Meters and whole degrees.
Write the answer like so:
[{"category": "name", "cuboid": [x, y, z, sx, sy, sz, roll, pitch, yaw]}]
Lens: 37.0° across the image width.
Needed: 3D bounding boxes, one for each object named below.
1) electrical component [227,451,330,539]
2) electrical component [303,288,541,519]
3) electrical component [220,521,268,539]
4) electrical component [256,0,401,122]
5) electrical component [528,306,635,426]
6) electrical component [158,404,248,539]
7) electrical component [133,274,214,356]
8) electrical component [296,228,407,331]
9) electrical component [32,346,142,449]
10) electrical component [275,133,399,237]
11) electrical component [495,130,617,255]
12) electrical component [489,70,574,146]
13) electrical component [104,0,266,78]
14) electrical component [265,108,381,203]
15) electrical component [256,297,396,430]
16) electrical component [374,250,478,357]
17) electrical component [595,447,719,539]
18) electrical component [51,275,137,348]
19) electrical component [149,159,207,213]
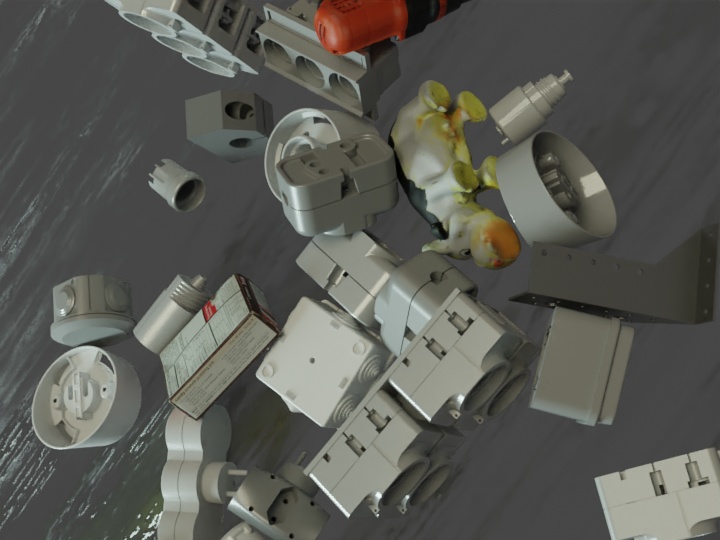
[{"category": "electrical component", "cuboid": [-0.060, 0.192, 0.919, 0.077, 0.043, 0.079, 33, 61, 5]}, {"category": "electrical component", "cuboid": [0.056, 0.113, 0.852, 0.060, 0.105, 0.186, 43, 98, 27]}, {"category": "electrical component", "cuboid": [-0.092, 0.251, 0.927, 0.062, 0.048, 0.048, 45, 99, 20]}, {"category": "electrical component", "cuboid": [-0.027, -0.197, 0.980, 0.121, 0.078, 0.063, 32, 64, 28]}, {"category": "electrical component", "cuboid": [0.163, 0.074, 0.802, 0.057, 0.113, 0.078, 14, 85, 8]}, {"category": "electrical component", "cuboid": [-0.132, 0.188, 0.954, 0.074, 0.052, 0.138, -3, 77, 25]}, {"category": "electrical component", "cuboid": [-0.172, 0.038, 1.012, 0.043, 0.043, 0.081, 42, 98, 27]}, {"category": "electrical component", "cuboid": [0.000, 0.000, 0.933, 0.095, 0.054, 0.059, 42, 98, 27]}, {"category": "electrical component", "cuboid": [-0.260, 0.122, 1.024, 0.099, 0.064, 0.099, -6, 76, 24]}, {"category": "electrical component", "cuboid": [-0.018, -0.069, 0.907, 0.095, 0.059, 0.053, -19, 37, -14]}, {"category": "electrical component", "cuboid": [0.153, -0.060, 0.852, 0.064, 0.099, 0.099, -26, 69, 25]}, {"category": "electrical component", "cuboid": [0.145, -0.138, 0.902, 0.078, 0.040, 0.040, -38, 65, 14]}, {"category": "electrical component", "cuboid": [-0.159, -0.238, 1.007, 0.089, 0.150, 0.061, 18, 86, 27]}, {"category": "electrical component", "cuboid": [-0.036, -0.100, 0.980, 0.099, 0.064, 0.099, -3, 86, 36]}, {"category": "electrical component", "cuboid": [-0.031, 0.081, 0.934, 0.100, 0.048, 0.099, 34, 95, 27]}, {"category": "electrical component", "cuboid": [0.052, 0.033, 0.878, 0.054, 0.095, 0.059, -31, 59, -30]}, {"category": "electrical component", "cuboid": [0.227, 0.170, 0.789, 0.089, 0.050, 0.055, -20, 71, 20]}, {"category": "electrical component", "cuboid": [-0.256, 0.041, 1.032, 0.080, 0.080, 0.051, -17, 67, 21]}, {"category": "electrical component", "cuboid": [-0.178, -0.083, 1.045, 0.046, 0.040, 0.040, 35, 95, 33]}]
